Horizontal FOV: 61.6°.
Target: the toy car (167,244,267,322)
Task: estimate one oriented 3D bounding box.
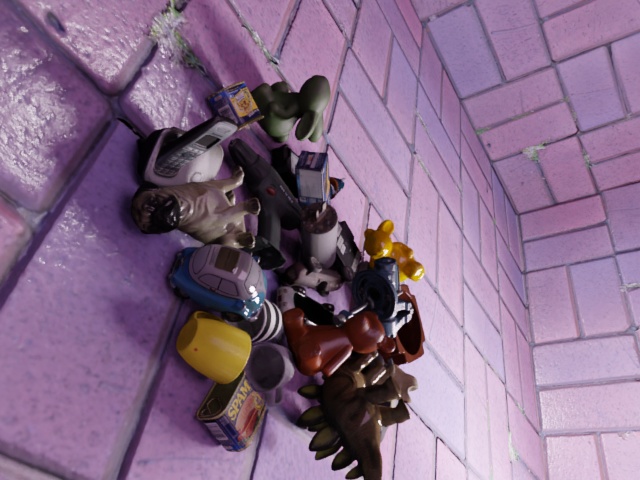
[{"bbox_3d":[-0.152,0.054,0.855,0.161,0.103,0.109,24,50,-12],"label":"toy car"}]

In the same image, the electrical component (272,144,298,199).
[{"bbox_3d":[-0.070,-0.143,1.191,0.074,0.048,0.119,29,53,-51],"label":"electrical component"}]

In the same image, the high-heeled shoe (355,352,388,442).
[{"bbox_3d":[0.088,0.341,1.227,0.145,0.086,0.249,-16,66,-27],"label":"high-heeled shoe"}]

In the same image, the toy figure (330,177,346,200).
[{"bbox_3d":[0.015,-0.123,1.310,0.057,0.064,0.154,56,32,-4],"label":"toy figure"}]

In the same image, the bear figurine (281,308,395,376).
[{"bbox_3d":[0.039,0.180,1.012,0.131,0.196,0.120,84,-16,-48],"label":"bear figurine"}]

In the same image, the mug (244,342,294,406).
[{"bbox_3d":[-0.080,0.233,0.949,0.107,0.081,0.109,26,47,-73],"label":"mug"}]

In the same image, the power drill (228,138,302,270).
[{"bbox_3d":[-0.118,-0.058,1.049,0.231,0.086,0.207,46,32,-43],"label":"power drill"}]

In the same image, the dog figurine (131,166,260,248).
[{"bbox_3d":[-0.212,-0.030,0.876,0.190,0.172,0.121,-13,46,-27],"label":"dog figurine"}]

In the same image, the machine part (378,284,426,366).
[{"bbox_3d":[0.195,0.223,1.417,0.201,0.087,0.201,-1,76,-58],"label":"machine part"}]

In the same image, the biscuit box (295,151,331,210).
[{"bbox_3d":[-0.012,-0.095,1.165,0.202,0.059,0.063,86,15,-48],"label":"biscuit box"}]

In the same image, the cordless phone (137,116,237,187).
[{"bbox_3d":[-0.187,-0.145,0.858,0.146,0.184,0.088,9,63,-58],"label":"cordless phone"}]

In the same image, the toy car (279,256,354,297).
[{"bbox_3d":[-0.002,0.084,1.144,0.202,0.089,0.053,22,38,-55],"label":"toy car"}]

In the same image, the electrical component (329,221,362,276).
[{"bbox_3d":[0.042,0.020,1.290,0.134,0.058,0.115,59,31,-23],"label":"electrical component"}]

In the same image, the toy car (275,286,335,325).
[{"bbox_3d":[-0.024,0.153,1.113,0.201,0.056,0.073,37,41,-49],"label":"toy car"}]

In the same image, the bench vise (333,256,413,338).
[{"bbox_3d":[0.113,0.159,1.203,0.240,0.129,0.223,-21,127,-45],"label":"bench vise"}]

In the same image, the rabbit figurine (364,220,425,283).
[{"bbox_3d":[0.164,0.025,1.303,0.173,0.122,0.162,40,32,-47],"label":"rabbit figurine"}]

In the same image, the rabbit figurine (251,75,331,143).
[{"bbox_3d":[-0.051,-0.289,1.173,0.121,0.170,0.159,-16,89,-60],"label":"rabbit figurine"}]

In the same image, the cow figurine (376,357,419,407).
[{"bbox_3d":[0.119,0.336,1.150,0.085,0.195,0.127,97,-27,-65],"label":"cow figurine"}]

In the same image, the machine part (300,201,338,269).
[{"bbox_3d":[-0.002,-0.003,1.129,0.243,0.079,0.079,93,-1,-61],"label":"machine part"}]

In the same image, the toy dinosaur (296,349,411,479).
[{"bbox_3d":[0.062,0.324,0.989,0.105,0.199,0.472,63,-1,-18],"label":"toy dinosaur"}]
